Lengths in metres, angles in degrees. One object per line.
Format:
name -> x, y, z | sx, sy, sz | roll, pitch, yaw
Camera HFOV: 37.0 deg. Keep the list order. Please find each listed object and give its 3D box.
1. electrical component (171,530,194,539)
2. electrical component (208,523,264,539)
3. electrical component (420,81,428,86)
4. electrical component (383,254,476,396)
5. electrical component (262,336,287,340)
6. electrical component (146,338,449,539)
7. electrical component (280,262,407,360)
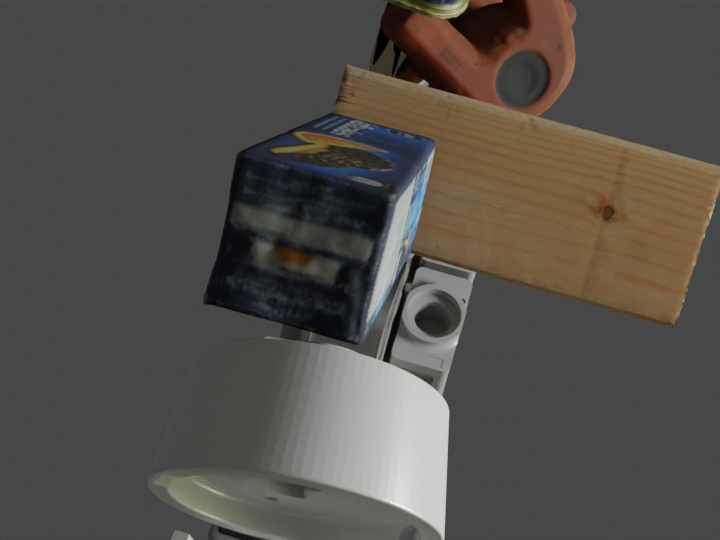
electrical component -> -0.063, 0.154, 0.420 | 0.121, 0.063, 0.078 | 94, 13, -67
electrical component -> -0.039, 0.118, 0.590 | 0.061, 0.062, 0.096 | 98, 9, -59
electrical component -> 0.069, -0.171, 0.929 | 0.045, 0.055, 0.045 | 16, 90, -84
electrical component -> 0.046, 0.003, 0.930 | 0.060, 0.105, 0.186 | 98, 9, -60
electrical component -> -0.033, 0.083, 0.518 | 0.099, 0.064, 0.099 | 16, 90, -85
electrical component -> -0.018, 0.061, 0.397 | 0.108, 0.108, 0.060 | 96, 5, -64
electrical component -> -0.016, 0.047, 0.654 | 0.078, 0.057, 0.113 | -67, 171, -58
